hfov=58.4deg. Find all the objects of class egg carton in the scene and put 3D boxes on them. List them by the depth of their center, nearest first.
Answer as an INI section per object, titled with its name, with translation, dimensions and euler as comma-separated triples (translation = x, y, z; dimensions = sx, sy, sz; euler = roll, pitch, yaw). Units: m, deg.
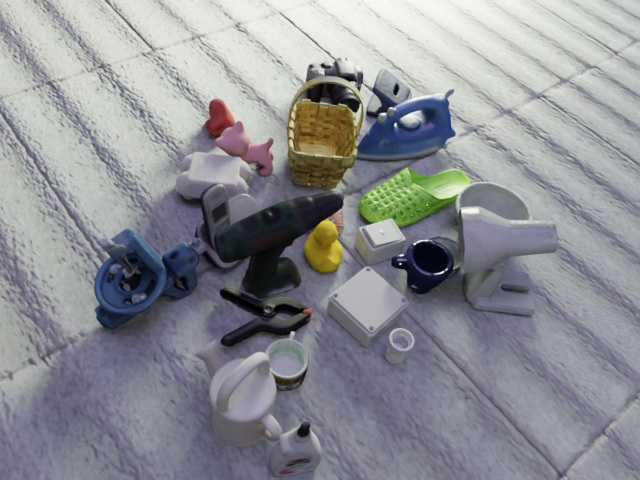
[egg carton]
translation = -0.220, -0.125, 1.189
dimensions = 0.150, 0.069, 0.107
euler = 5, 52, -5

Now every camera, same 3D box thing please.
[camera]
translation = 0.043, -0.376, 1.406
dimensions = 0.143, 0.101, 0.136
euler = -2, 53, -10

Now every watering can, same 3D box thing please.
[watering can]
translation = -0.122, 0.226, 0.855
dimensions = 0.172, 0.194, 0.101
euler = 23, 53, 9

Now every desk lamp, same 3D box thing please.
[desk lamp]
translation = 0.333, 0.033, 1.064
dimensions = 0.203, 0.213, 0.118
euler = 7, 52, -3

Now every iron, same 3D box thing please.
[iron]
translation = 0.199, -0.271, 1.324
dimensions = 0.259, 0.141, 0.118
euler = -19, 58, -22

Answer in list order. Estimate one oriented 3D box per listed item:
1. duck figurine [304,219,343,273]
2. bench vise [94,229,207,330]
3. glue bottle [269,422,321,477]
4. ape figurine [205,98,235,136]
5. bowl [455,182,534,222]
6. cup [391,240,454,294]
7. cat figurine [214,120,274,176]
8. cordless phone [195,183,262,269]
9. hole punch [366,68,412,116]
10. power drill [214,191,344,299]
[duck figurine]
translation = 0.010, 0.004, 1.116
dimensions = 0.077, 0.086, 0.104
euler = -2, 53, -10
[bench vise]
translation = -0.294, 0.034, 0.959
dimensions = 0.121, 0.220, 0.208
euler = 29, 54, 14
[glue bottle]
translation = -0.031, 0.298, 0.827
dimensions = 0.078, 0.173, 0.037
euler = -8, 54, -15
[ape figurine]
translation = -0.230, -0.282, 1.295
dimensions = 0.076, 0.092, 0.078
euler = 17, 52, 5
[bowl]
translation = 0.359, -0.039, 1.213
dimensions = 0.167, 0.075, 0.167
euler = 5, 52, -6
[cup]
translation = 0.187, 0.061, 1.095
dimensions = 0.118, 0.095, 0.091
euler = 1, 52, -8
[cat figurine]
translation = -0.160, -0.202, 1.228
dimensions = 0.128, 0.118, 0.067
euler = 1, 52, -8
[cordless phone]
translation = -0.164, -0.047, 1.065
dimensions = 0.094, 0.185, 0.148
euler = 33, 55, 16
[hole punch]
translation = 0.177, -0.361, 1.422
dimensions = 0.101, 0.091, 0.109
euler = 17, 52, 4
[power drill]
translation = -0.073, 0.010, 1.020
dimensions = 0.230, 0.208, 0.075
euler = -17, 57, -21
